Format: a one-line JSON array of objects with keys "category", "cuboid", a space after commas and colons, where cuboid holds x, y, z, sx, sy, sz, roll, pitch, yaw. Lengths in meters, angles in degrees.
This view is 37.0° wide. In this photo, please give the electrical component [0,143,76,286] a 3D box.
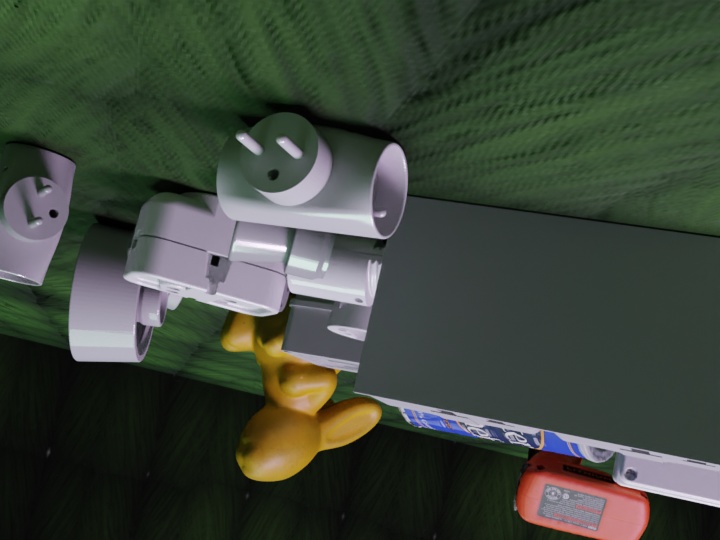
[{"category": "electrical component", "cuboid": [-0.195, -0.034, 0.633, 0.043, 0.077, 0.079, 18, 168, -26]}]

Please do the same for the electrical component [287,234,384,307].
[{"category": "electrical component", "cuboid": [0.000, 0.000, 0.671, 0.081, 0.043, 0.043, 10, 169, 14]}]

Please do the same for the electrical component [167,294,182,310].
[{"category": "electrical component", "cuboid": [-0.176, 0.008, 0.937, 0.046, 0.040, 0.040, 23, 167, -19]}]

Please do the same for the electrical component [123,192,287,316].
[{"category": "electrical component", "cuboid": [-0.093, -0.012, 0.675, 0.095, 0.059, 0.054, 17, 169, -20]}]

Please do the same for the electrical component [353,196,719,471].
[{"category": "electrical component", "cuboid": [0.103, 0.032, 0.549, 0.186, 0.105, 0.060, 9, 169, 19]}]

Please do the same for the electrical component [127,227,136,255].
[{"category": "electrical component", "cuboid": [-0.131, -0.019, 0.729, 0.048, 0.048, 0.062, 15, 162, -13]}]

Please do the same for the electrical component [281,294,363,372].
[{"category": "electrical component", "cuboid": [-0.001, 0.055, 0.919, 0.113, 0.057, 0.078, 7, 168, 30]}]

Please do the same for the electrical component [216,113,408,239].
[{"category": "electrical component", "cuboid": [-0.028, -0.045, 0.474, 0.077, 0.043, 0.079, 8, 168, 23]}]

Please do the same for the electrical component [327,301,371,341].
[{"category": "electrical component", "cuboid": [0.008, 0.025, 0.782, 0.055, 0.047, 0.055, 12, 169, 2]}]

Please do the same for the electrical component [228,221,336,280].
[{"category": "electrical component", "cuboid": [-0.043, -0.021, 0.612, 0.055, 0.045, 0.045, 14, 169, -6]}]

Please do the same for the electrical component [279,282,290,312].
[{"category": "electrical component", "cuboid": [-0.081, 0.006, 0.795, 0.055, 0.045, 0.045, 11, 169, 7]}]

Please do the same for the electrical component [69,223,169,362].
[{"category": "electrical component", "cuboid": [-0.182, 0.020, 0.834, 0.060, 0.108, 0.108, 7, 169, -2]}]

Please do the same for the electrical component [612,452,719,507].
[{"category": "electrical component", "cuboid": [0.257, 0.121, 0.822, 0.109, 0.108, 0.056, 11, 172, 10]}]
